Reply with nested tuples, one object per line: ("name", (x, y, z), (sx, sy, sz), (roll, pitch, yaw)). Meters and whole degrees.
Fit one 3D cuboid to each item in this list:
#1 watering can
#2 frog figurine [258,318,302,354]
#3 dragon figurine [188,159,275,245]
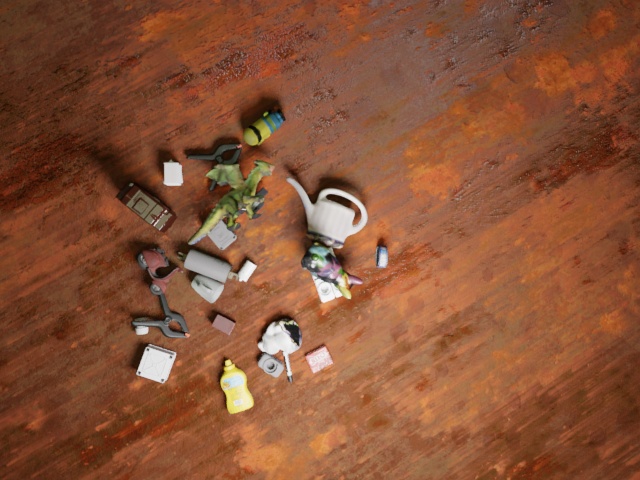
("watering can", (0.006, -0.099, 1.975), (0.347, 0.104, 0.225), (20, 86, -2))
("frog figurine", (-0.150, 0.377, 1.953), (0.136, 0.125, 0.157), (44, 121, -11))
("dragon figurine", (-0.345, -0.171, 1.918), (0.411, 0.120, 0.246), (-26, 70, -6))
